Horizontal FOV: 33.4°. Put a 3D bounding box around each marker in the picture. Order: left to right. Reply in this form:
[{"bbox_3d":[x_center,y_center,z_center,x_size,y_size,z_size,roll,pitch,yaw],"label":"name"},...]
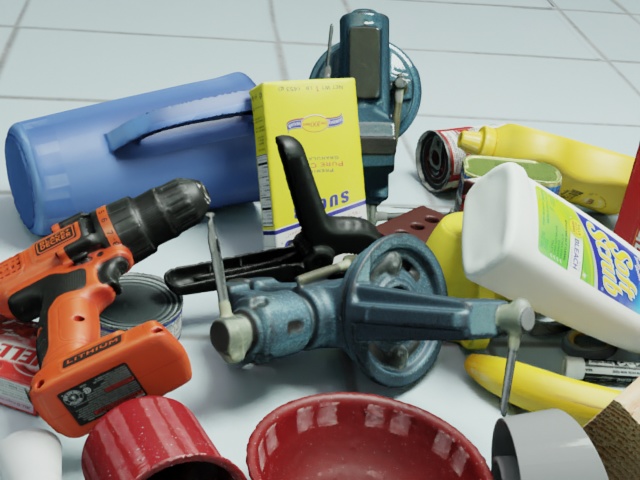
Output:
[{"bbox_3d":[0.261,0.110,0.882,0.121,0.020,0.020,5,29,-3],"label":"marker"}]

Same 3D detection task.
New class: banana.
[{"bbox_3d":[0.209,0.127,0.831,0.198,0.037,0.069,12,5,6],"label":"banana"}]

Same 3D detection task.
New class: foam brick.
[{"bbox_3d":[0.088,0.009,0.996,0.053,0.051,0.078,28,36,34],"label":"foam brick"}]

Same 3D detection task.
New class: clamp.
[{"bbox_3d":[-0.006,0.001,0.896,0.209,0.165,0.036,17,31,-37],"label":"clamp"}]

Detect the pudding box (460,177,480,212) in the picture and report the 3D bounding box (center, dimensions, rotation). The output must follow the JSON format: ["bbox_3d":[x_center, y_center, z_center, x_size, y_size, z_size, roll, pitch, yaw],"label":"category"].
[{"bbox_3d":[0.176,-0.001,0.978,0.039,0.090,0.114,-14,27,-37],"label":"pudding box"}]

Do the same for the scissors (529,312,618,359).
[{"bbox_3d":[0.277,0.072,0.953,0.201,0.016,0.096,-5,29,-16],"label":"scissors"}]

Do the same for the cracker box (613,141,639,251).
[{"bbox_3d":[0.382,-0.059,1.058,0.213,0.164,0.072,-22,42,-40],"label":"cracker box"}]

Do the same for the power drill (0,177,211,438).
[{"bbox_3d":[-0.148,0.041,0.770,0.184,0.057,0.188,-28,37,0],"label":"power drill"}]

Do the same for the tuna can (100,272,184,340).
[{"bbox_3d":[-0.155,0.062,0.873,0.086,0.034,0.086,5,29,-3],"label":"tuna can"}]

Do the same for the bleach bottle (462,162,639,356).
[{"bbox_3d":[0.234,0.033,0.885,0.250,0.068,0.102,25,52,-23],"label":"bleach bottle"}]

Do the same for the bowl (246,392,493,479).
[{"bbox_3d":[0.029,0.167,0.693,0.162,0.055,0.162,7,25,-4],"label":"bowl"}]

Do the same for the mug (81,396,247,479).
[{"bbox_3d":[-0.092,0.155,0.677,0.117,0.093,0.082,25,11,-35],"label":"mug"}]

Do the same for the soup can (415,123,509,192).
[{"bbox_3d":[0.166,-0.092,1.173,0.102,0.068,0.069,-9,33,-25],"label":"soup can"}]

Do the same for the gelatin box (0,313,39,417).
[{"bbox_3d":[-0.231,0.091,0.811,0.089,0.030,0.073,15,31,15],"label":"gelatin box"}]

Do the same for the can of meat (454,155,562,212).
[{"bbox_3d":[0.183,-0.033,1.056,0.102,0.084,0.057,5,29,-2],"label":"can of meat"}]

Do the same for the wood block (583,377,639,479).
[{"bbox_3d":[0.273,0.116,0.753,0.205,0.091,0.090,-29,68,-36],"label":"wood block"}]

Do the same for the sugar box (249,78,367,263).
[{"bbox_3d":[-0.008,-0.056,0.970,0.093,0.176,0.048,-6,-1,-20],"label":"sugar box"}]

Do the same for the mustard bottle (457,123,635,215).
[{"bbox_3d":[0.234,-0.079,1.109,0.191,0.058,0.096,16,-13,-10],"label":"mustard bottle"}]

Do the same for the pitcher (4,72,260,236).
[{"bbox_3d":[-0.168,-0.084,1.024,0.242,0.149,0.145,-14,35,-26],"label":"pitcher"}]
